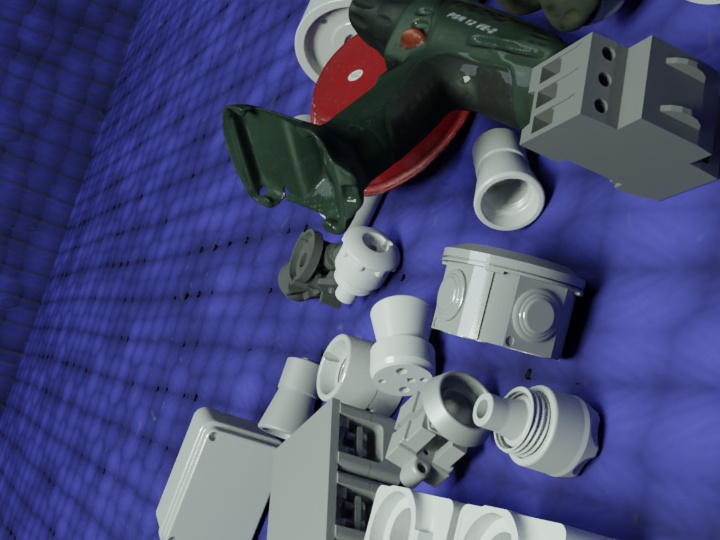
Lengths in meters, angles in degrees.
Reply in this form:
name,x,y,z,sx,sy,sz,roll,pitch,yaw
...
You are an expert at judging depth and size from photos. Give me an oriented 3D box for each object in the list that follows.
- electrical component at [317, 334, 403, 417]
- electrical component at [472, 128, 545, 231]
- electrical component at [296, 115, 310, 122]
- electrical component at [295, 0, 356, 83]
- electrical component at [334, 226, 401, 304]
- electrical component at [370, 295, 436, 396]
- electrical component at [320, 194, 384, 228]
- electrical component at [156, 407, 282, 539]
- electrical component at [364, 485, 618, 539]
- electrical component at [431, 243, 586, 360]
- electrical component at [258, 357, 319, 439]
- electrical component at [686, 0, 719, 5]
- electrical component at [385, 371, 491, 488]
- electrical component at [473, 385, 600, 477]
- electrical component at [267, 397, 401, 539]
name,x,y,z,sx,sy,sz,roll,pitch,yaw
electrical component,0.001,0.076,0.771,0.055,0.047,0.055,-48,31,42
electrical component,0.092,-0.061,0.689,0.044,0.044,0.065,-55,22,32
electrical component,-0.052,-0.119,1.049,0.055,0.055,0.047,-56,22,30
electrical component,0.001,-0.210,0.940,0.108,0.108,0.060,-45,27,45
electrical component,0.000,0.000,0.843,0.048,0.048,0.062,-96,27,-47
electrical component,0.029,0.051,0.731,0.045,0.045,0.055,-46,32,44
electrical component,-0.004,-0.080,0.918,0.077,0.043,0.079,-64,23,13
electrical component,-0.119,0.183,0.913,0.113,0.078,0.057,-68,19,4
electrical component,0.056,0.174,0.547,0.186,0.060,0.105,-11,61,64
electrical component,0.081,0.017,0.597,0.080,0.080,0.051,10,86,67
electrical component,-0.052,0.104,0.878,0.044,0.044,0.065,-17,52,63
electrical component,0.203,-0.170,0.511,0.138,0.052,0.073,-38,38,52
electrical component,0.049,0.092,0.645,0.055,0.048,0.066,-50,11,40
electrical component,0.088,0.079,0.550,0.043,0.062,0.043,-48,31,42
electrical component,-0.015,0.175,0.704,0.089,0.062,0.150,-46,32,44
